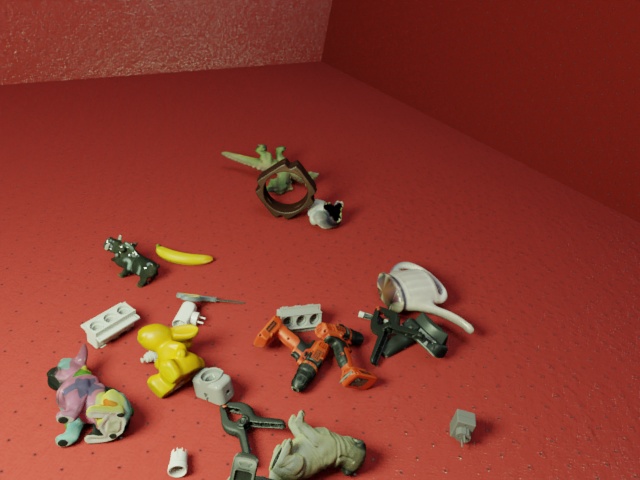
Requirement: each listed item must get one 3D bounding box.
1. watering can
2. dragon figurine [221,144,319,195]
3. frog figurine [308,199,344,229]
[{"bbox_3d":[0.324,0.186,1.666,0.225,0.102,0.354,-6,38,-25],"label":"watering can"},{"bbox_3d":[-0.209,-0.290,2.202,0.411,0.119,0.248,-1,43,-18],"label":"dragon figurine"},{"bbox_3d":[0.006,-0.101,2.015,0.159,0.121,0.139,-6,23,47],"label":"frog figurine"}]
